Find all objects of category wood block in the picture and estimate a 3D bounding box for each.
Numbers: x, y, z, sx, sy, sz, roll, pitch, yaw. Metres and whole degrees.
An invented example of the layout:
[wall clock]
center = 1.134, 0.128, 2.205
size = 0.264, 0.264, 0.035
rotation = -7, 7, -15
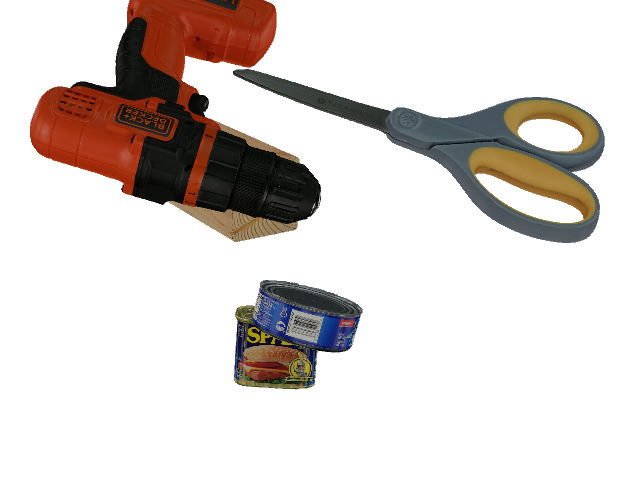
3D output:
[wood block]
center = -0.119, -0.077, 1.284
size = 0.090, 0.090, 0.206
rotation = -12, 25, -33

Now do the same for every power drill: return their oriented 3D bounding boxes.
[power drill]
center = -0.080, -0.098, 0.712
size = 0.184, 0.187, 0.057
rotation = 18, -47, -7

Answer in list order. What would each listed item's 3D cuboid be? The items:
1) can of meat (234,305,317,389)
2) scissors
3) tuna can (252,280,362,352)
[can of meat]
center = -0.052, 0.127, 1.259
size = 0.102, 0.084, 0.057
rotation = 4, 13, -1
[scissors]
center = 0.062, -0.067, 0.560
size = 0.202, 0.096, 0.016
rotation = 32, -33, 17
[tuna can]
center = -0.011, 0.061, 0.860
size = 0.086, 0.034, 0.086
rotation = 15, 8, -2
